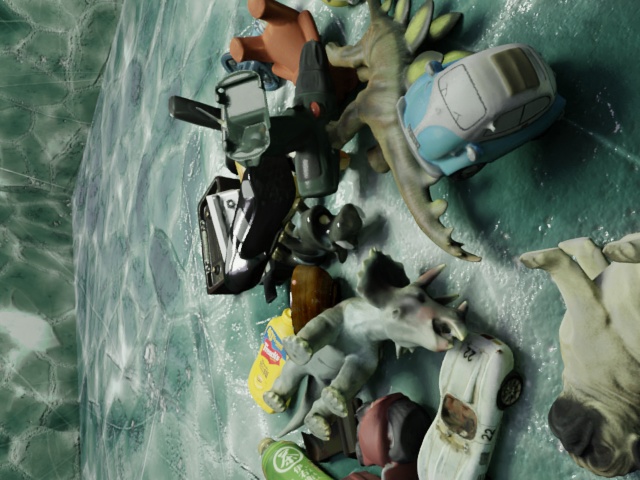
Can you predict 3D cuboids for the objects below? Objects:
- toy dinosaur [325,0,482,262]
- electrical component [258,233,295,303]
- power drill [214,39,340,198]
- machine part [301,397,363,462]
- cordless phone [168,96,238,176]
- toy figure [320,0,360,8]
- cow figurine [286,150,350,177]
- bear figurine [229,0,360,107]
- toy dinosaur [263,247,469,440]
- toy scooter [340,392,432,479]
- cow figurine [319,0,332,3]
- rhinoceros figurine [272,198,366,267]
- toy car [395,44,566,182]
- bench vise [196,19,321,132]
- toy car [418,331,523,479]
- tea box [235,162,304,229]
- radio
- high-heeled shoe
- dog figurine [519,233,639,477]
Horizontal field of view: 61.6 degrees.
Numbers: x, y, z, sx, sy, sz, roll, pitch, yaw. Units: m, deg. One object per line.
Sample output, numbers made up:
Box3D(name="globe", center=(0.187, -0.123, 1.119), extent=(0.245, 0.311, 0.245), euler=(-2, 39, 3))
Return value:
Box3D(name="toy dinosaur", center=(0.100, -0.172, 0.664), extent=(0.198, 0.105, 0.471), euler=(-35, 56, 49))
Box3D(name="electrical component", center=(-0.078, 0.052, 0.953), extent=(0.075, 0.048, 0.119), euler=(-48, 48, 43))
Box3D(name="power drill", center=(-0.044, -0.170, 0.714), extent=(0.086, 0.207, 0.232), euler=(-6, 92, 27))
Box3D(name="machine part", center=(0.024, 0.281, 0.769), extent=(0.139, 0.039, 0.084), euler=(-43, 56, 43))
Box3D(name="cordless phone", center=(-0.215, -0.217, 1.083), extent=(0.089, 0.184, 0.146), euler=(-22, 67, 49))
Box3D(name="toy figure", center=(0.048, -0.446, 0.814), extent=(0.089, 0.082, 0.180), euler=(-118, 39, -58))
Box3D(name="cow figurine", center=(-0.017, -0.134, 0.870), extent=(0.168, 0.068, 0.098), euler=(51, 126, 48))
Box3D(name="bear figurine", center=(-0.038, -0.276, 0.847), extent=(0.120, 0.132, 0.196), euler=(-51, 58, 41))
Box3D(name="toy dinosaur", center=(0.032, 0.143, 0.700), extent=(0.131, 0.192, 0.404), euler=(46, 148, 8))
Box3D(name="toy scooter", center=(0.074, 0.276, 0.659), extent=(0.135, 0.075, 0.183), euler=(-10, 81, 54))
Box3D(name="cow figurine", center=(0.041, -0.385, 0.708), extent=(0.195, 0.085, 0.127), euler=(-17, 37, 18))
Box3D(name="rhinoceros figurine", center=(-0.002, -0.002, 0.794), extent=(0.073, 0.112, 0.190), euler=(-65, 10, -26))
Box3D(name="toy car", center=(0.160, -0.130, 0.502), extent=(0.103, 0.162, 0.109), euler=(95, 154, -80))
Box3D(name="bench vise", center=(-0.125, -0.317, 1.001), extent=(0.224, 0.129, 0.240), euler=(3, 70, 65))
Box3D(name="toy car", center=(0.153, 0.196, 0.566), extent=(0.074, 0.056, 0.201), euler=(26, 106, 56))
Box3D(name="tea box", center=(-0.095, -0.116, 0.988), extent=(0.098, 0.068, 0.170), euler=(-50, 46, 41))
Box3D(name="radio", center=(-0.194, -0.005, 1.116), extent=(0.131, 0.073, 0.229), euler=(-40, 52, 47))
Box3D(name="high-heeled shoe", center=(-0.110, -0.041, 0.877), extent=(0.145, 0.086, 0.249), euler=(-32, 49, 53))
Box3D(name="dog figurine", center=(0.256, 0.087, 0.408), extent=(0.172, 0.121, 0.190), euler=(-17, 85, 59))
